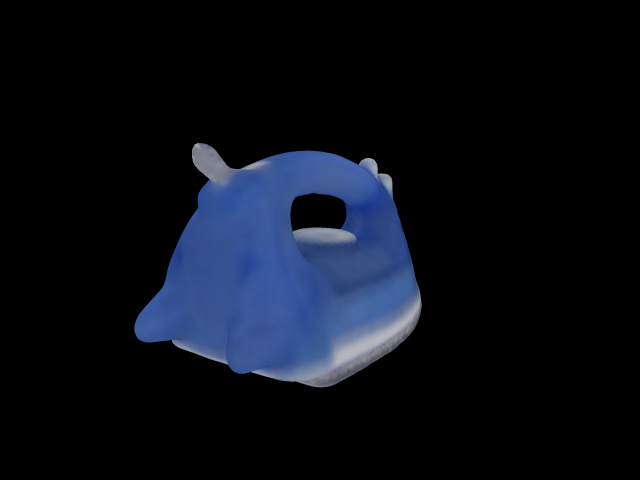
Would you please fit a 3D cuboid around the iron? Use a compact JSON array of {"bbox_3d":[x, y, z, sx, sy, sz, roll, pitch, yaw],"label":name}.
[{"bbox_3d":[0.004,0.001,0.400,0.118,0.141,0.259,8,14,35],"label":"iron"}]
